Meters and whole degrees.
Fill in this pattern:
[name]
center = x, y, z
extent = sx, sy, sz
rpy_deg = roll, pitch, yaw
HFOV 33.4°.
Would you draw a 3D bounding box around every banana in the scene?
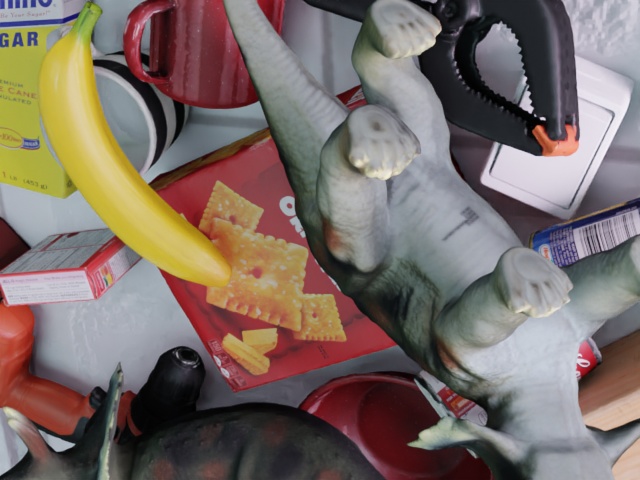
[banana]
center = -0.127, -0.047, 0.677
extent = 0.070, 0.037, 0.198
rpy_deg = -17, 109, 29

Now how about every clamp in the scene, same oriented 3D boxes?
[clamp]
center = 0.085, -0.139, 0.598
extent = 0.210, 0.036, 0.165
rpy_deg = 54, 126, 23

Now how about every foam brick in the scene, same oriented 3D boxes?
[foam brick]
center = -0.276, 0.027, 0.864
extent = 0.053, 0.051, 0.078
rpy_deg = 47, 123, -5

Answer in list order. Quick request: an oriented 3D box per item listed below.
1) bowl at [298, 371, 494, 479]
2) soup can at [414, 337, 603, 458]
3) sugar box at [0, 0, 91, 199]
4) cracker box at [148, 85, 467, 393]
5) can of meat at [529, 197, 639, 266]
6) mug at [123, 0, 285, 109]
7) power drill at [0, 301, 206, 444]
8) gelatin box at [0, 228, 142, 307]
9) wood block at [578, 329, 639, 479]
[bowl]
center = 0.060, 0.154, 0.785
extent = 0.162, 0.055, 0.162
rpy_deg = 10, 118, 18
[soup can]
center = 0.120, 0.084, 0.688
extent = 0.102, 0.068, 0.068
rpy_deg = -37, 99, -3
[sugar box]
center = -0.212, -0.124, 0.765
extent = 0.093, 0.048, 0.176
rpy_deg = 14, 121, 16
[cracker box]
center = -0.005, 0.001, 0.726
extent = 0.214, 0.072, 0.164
rpy_deg = -20, 107, 29
[can of meat]
center = 0.181, 0.008, 0.634
extent = 0.084, 0.101, 0.057
rpy_deg = -20, 78, 32
[mug]
center = -0.073, -0.131, 0.665
extent = 0.093, 0.117, 0.081
rpy_deg = 31, 130, 29
[power drill]
center = -0.193, 0.123, 0.875
extent = 0.188, 0.057, 0.185
rpy_deg = 30, 123, 6
[gelatin box]
center = -0.190, 0.021, 0.812
extent = 0.089, 0.073, 0.030
rpy_deg = -6, 113, 25
[wood block]
center = 0.220, 0.112, 0.677
extent = 0.206, 0.090, 0.091
rpy_deg = -33, 98, 32
